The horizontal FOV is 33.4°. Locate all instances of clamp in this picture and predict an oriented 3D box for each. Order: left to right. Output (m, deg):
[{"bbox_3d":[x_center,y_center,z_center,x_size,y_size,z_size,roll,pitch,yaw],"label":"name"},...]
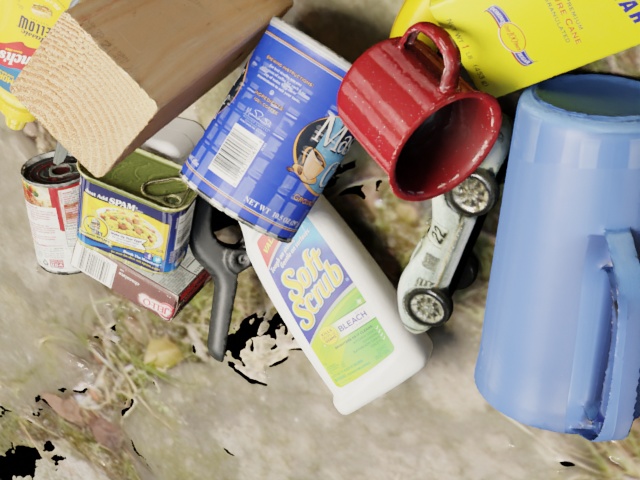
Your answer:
[{"bbox_3d":[-0.059,0.016,0.958,0.120,0.039,0.171,-16,105,-12],"label":"clamp"}]

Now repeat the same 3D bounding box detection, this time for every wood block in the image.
[{"bbox_3d":[-0.118,-0.145,0.790,0.090,0.205,0.091,45,130,-5],"label":"wood block"}]

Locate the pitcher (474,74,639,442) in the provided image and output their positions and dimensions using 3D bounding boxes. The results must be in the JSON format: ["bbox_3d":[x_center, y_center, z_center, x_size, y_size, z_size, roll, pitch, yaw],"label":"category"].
[{"bbox_3d":[0.190,0.014,0.766,0.149,0.144,0.243,21,123,34],"label":"pitcher"}]

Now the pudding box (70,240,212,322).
[{"bbox_3d":[-0.159,0.015,0.990,0.113,0.089,0.039,31,128,8],"label":"pudding box"}]

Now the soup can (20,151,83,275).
[{"bbox_3d":[-0.245,-0.026,1.024,0.069,0.068,0.102,13,125,21],"label":"soup can"}]

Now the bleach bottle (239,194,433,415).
[{"bbox_3d":[-0.014,0.021,0.910,0.103,0.068,0.251,-35,96,20],"label":"bleach bottle"}]

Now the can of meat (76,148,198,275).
[{"bbox_3d":[-0.156,-0.026,0.906,0.102,0.057,0.084,22,132,7],"label":"can of meat"}]

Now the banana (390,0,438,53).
[{"bbox_3d":[0.092,-0.161,0.779,0.069,0.037,0.198,25,129,3],"label":"banana"}]

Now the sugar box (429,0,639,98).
[{"bbox_3d":[0.170,-0.163,0.697,0.176,0.048,0.093,-17,132,28],"label":"sugar box"}]

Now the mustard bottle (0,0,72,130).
[{"bbox_3d":[-0.248,-0.171,0.936,0.096,0.058,0.192,21,132,-12],"label":"mustard bottle"}]

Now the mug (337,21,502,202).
[{"bbox_3d":[0.066,-0.096,0.732,0.082,0.093,0.117,52,148,34],"label":"mug"}]

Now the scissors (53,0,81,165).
[{"bbox_3d":[-0.184,-0.137,0.933,0.096,0.016,0.202,0,139,-14],"label":"scissors"}]

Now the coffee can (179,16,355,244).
[{"bbox_3d":[-0.028,-0.083,0.812,0.103,0.102,0.140,33,98,5],"label":"coffee can"}]
